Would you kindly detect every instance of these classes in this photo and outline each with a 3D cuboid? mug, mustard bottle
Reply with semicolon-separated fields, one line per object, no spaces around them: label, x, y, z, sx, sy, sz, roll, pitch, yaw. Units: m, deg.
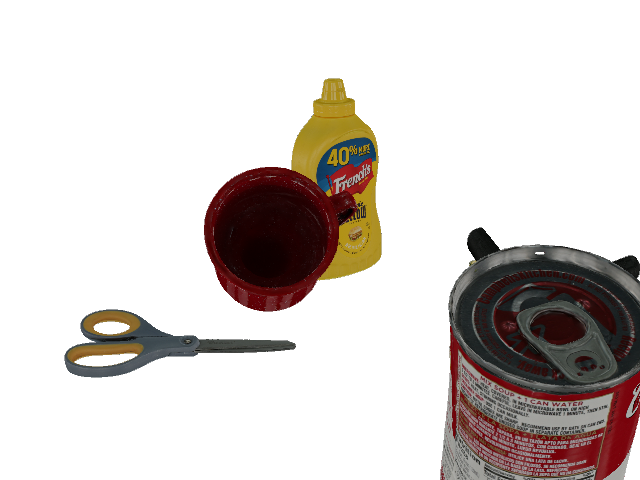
mug;-0.026;-0.002;0.770;0.117;0.093;0.081;-30;-12;-12
mustard bottle;0.016;-0.063;1.050;0.096;0.192;0.058;-16;22;-36

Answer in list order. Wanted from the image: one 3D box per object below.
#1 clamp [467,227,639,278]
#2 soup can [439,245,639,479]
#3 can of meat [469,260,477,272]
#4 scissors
clamp;0.183;0.052;0.964;0.165;0.036;0.209;14;34;25
soup can;0.077;0.062;0.377;0.068;0.102;0.068;-1;39;1
can of meat;0.198;0.077;1.167;0.057;0.084;0.102;2;16;-21
scissors;-0.132;0.086;0.971;0.201;0.016;0.096;-8;34;-16
